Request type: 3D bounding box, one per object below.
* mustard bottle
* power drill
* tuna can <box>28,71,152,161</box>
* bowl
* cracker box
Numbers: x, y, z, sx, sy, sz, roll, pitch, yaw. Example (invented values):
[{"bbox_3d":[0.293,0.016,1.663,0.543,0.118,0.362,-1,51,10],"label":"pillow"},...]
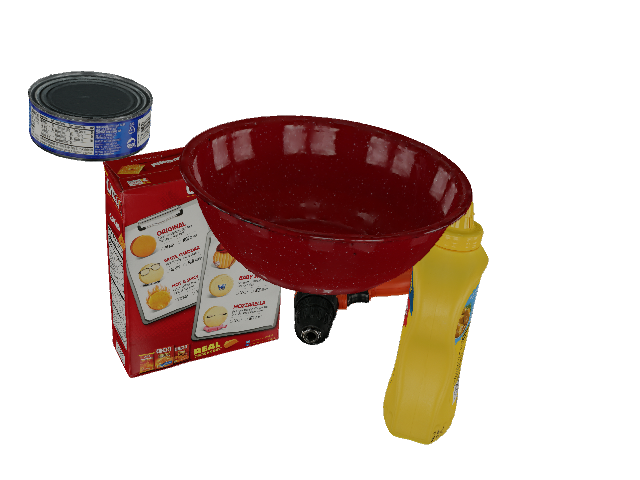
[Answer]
[{"bbox_3d":[0.092,0.056,0.829,0.058,0.192,0.096,14,26,11],"label":"mustard bottle"},{"bbox_3d":[0.063,0.064,1.242,0.187,0.057,0.184,1,28,4],"label":"power drill"},{"bbox_3d":[-0.162,-0.088,0.754,0.086,0.034,0.086,6,29,-4],"label":"tuna can"},{"bbox_3d":[0.000,-0.015,0.596,0.162,0.055,0.162,6,27,-3],"label":"bowl"},{"bbox_3d":[-0.121,0.014,1.035,0.164,0.214,0.072,-13,36,-24],"label":"cracker box"}]
